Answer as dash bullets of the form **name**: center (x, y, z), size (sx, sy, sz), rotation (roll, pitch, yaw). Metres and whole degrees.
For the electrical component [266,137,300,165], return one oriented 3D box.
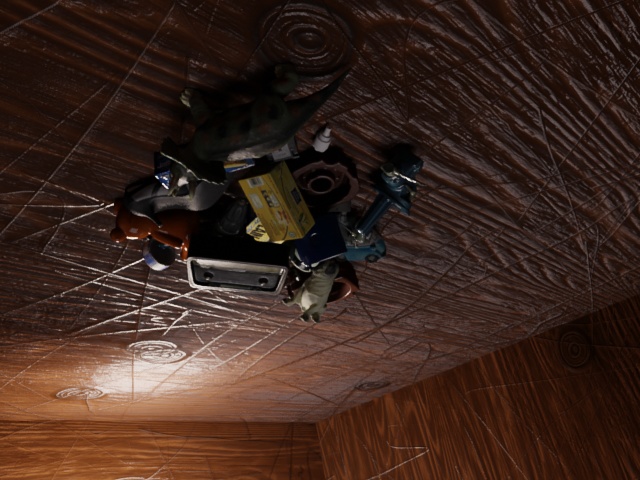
- **electrical component**: center (-0.088, -0.213, 1.110), size (0.075, 0.048, 0.119), rotation (-12, 152, -1)

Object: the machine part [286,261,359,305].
- **machine part**: center (0.008, 0.135, 1.719), size (0.201, 0.087, 0.201), rotation (-23, 151, 20)

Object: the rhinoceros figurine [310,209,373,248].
- **rhinoceros figurine**: center (0.055, -0.040, 1.402), size (0.190, 0.112, 0.073), rotation (18, 137, -30)

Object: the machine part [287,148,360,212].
- **machine part**: center (0.001, -0.139, 1.245), size (0.179, 0.056, 0.179), rotation (-4, 144, -3)

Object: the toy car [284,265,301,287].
- **toy car**: center (-0.116, 0.099, 1.553), size (0.089, 0.053, 0.202), rotation (-22, -169, -11)

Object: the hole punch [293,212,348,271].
- **hole punch**: center (-0.003, -0.004, 1.291), size (0.116, 0.142, 0.092), rotation (-21, -172, -15)

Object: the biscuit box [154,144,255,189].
- **biscuit box**: center (-0.241, -0.168, 1.117), size (0.203, 0.063, 0.059), rotation (-16, 150, 6)

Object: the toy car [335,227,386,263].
- **toy car**: center (0.107, -0.002, 1.514), size (0.162, 0.109, 0.102), rotation (0, 128, 2)

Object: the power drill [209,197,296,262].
- **power drill**: center (-0.163, 0.001, 1.296), size (0.207, 0.086, 0.232), rotation (17, 138, -30)

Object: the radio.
- **radio**: center (-0.193, 0.061, 1.260), size (0.230, 0.073, 0.131), rotation (8, 141, -8)

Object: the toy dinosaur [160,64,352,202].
- **toy dinosaur**: center (-0.126, -0.200, 0.969), size (0.405, 0.192, 0.131), rotation (-17, 150, 12)

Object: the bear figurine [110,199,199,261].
- **bear figurine**: center (-0.384, -0.024, 1.264), size (0.196, 0.120, 0.132), rotation (-1, 153, -14)

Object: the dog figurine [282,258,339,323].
- **dog figurine**: center (0.004, 0.136, 1.572), size (0.190, 0.121, 0.172), rotation (-52, 172, 7)

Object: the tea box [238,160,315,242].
- **tea box**: center (-0.095, -0.084, 1.201), size (0.098, 0.068, 0.169), rotation (-6, 122, 36)

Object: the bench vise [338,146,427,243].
- **bench vise**: center (0.157, -0.095, 1.277), size (0.240, 0.129, 0.223), rotation (-52, 170, 5)

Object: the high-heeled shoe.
- **high-heeled shoe**: center (-0.311, -0.126, 1.194), size (0.249, 0.145, 0.086), rotation (-37, 151, -13)

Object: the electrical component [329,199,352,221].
- **electrical component**: center (0.046, -0.092, 1.343), size (0.063, 0.021, 0.093), rotation (-2, 106, -16)

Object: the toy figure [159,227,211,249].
- **toy figure**: center (-0.334, -0.003, 1.379), size (0.154, 0.058, 0.064), rotation (-1, 152, -15)
